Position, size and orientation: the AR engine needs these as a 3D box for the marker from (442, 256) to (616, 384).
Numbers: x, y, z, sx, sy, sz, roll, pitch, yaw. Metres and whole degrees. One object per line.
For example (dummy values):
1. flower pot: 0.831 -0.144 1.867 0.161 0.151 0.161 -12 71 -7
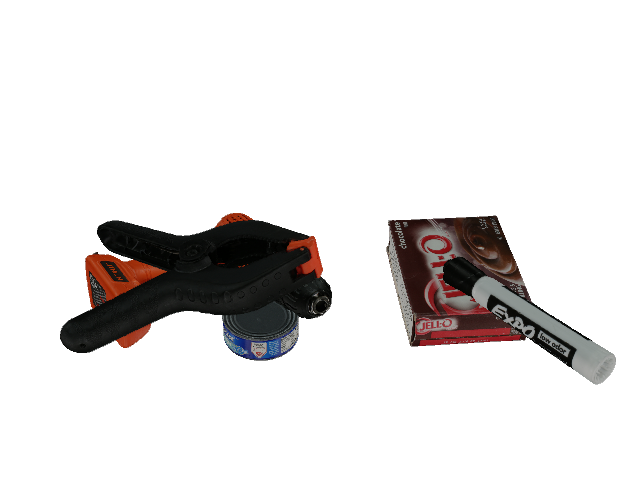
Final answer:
1. marker: 0.113 0.042 0.603 0.020 0.020 0.121 0 26 -42

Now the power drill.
1. power drill: -0.103 0.039 0.958 0.187 0.057 0.185 -13 26 -26

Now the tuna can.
1. tuna can: -0.066 0.094 1.190 0.086 0.034 0.086 0 36 0

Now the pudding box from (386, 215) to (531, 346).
1. pudding box: 0.103 0.029 0.818 0.090 0.039 0.113 -2 38 -8

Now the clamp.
1. clamp: -0.087 0.027 0.699 0.172 0.120 0.039 -3 -45 19
